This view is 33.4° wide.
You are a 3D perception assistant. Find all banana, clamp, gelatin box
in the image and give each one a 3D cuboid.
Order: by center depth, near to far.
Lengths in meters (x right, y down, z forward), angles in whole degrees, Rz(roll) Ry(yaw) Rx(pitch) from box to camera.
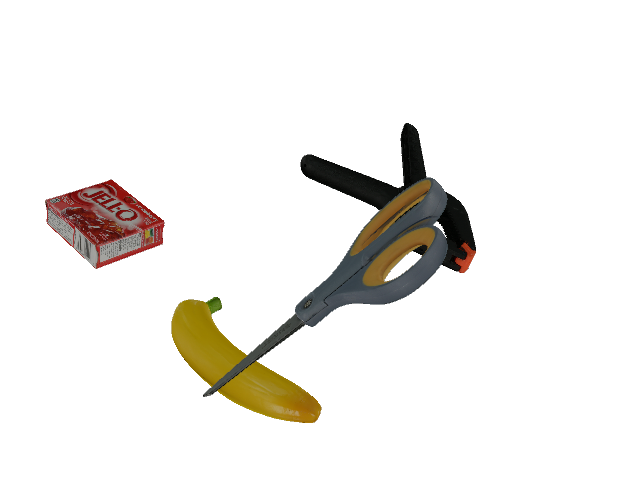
[{"bbox_3d":[-0.074,0.091,0.862,0.069,0.037,0.198,-13,31,-26],"label":"banana"},{"bbox_3d":[-0.198,-0.018,0.979,0.073,0.030,0.089,-22,44,-37],"label":"gelatin box"},{"bbox_3d":[0.086,-0.044,1.161,0.164,0.210,0.036,-15,-37,-29],"label":"clamp"}]

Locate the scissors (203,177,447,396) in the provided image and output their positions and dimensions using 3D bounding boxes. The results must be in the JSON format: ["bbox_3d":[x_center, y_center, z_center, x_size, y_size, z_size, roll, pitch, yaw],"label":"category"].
[{"bbox_3d":[0.005,0.043,0.637,0.016,0.202,0.096,42,6,-23],"label":"scissors"}]
